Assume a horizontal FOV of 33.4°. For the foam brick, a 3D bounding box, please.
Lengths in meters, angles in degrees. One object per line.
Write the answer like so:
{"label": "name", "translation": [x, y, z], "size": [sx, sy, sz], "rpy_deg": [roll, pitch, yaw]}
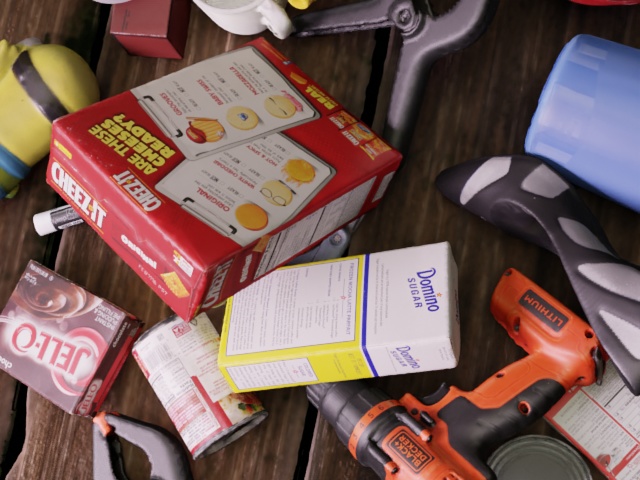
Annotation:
{"label": "foam brick", "translation": [-0.143, -0.202, 0.915], "size": [0.053, 0.051, 0.078], "rpy_deg": [6, 81, 10]}

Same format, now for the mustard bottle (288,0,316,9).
{"label": "mustard bottle", "translation": [0.019, -0.266, 0.858], "size": [0.058, 0.096, 0.191], "rpy_deg": [22, 70, 5]}

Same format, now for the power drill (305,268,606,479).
{"label": "power drill", "translation": [0.103, 0.107, 0.795], "size": [0.187, 0.057, 0.185], "rpy_deg": [-40, 54, -12]}

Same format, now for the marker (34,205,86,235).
{"label": "marker", "translation": [-0.184, -0.030, 0.907], "size": [0.121, 0.020, 0.020], "rpy_deg": [-17, 78, 5]}

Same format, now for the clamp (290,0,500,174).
{"label": "clamp", "translation": [0.067, -0.177, 0.843], "size": [0.165, 0.036, 0.210], "rpy_deg": [51, 120, 21]}

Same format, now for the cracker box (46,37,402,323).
{"label": "cracker box", "translation": [-0.070, -0.053, 0.804], "size": [0.164, 0.072, 0.213], "rpy_deg": [42, 49, 19]}

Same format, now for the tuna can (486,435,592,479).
{"label": "tuna can", "translation": [0.163, 0.191, 0.810], "size": [0.086, 0.033, 0.086], "rpy_deg": [-1, 80, 8]}

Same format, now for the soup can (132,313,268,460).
{"label": "soup can", "translation": [-0.096, 0.113, 0.844], "size": [0.068, 0.068, 0.102], "rpy_deg": [-34, 77, 1]}

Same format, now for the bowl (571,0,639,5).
{"label": "bowl", "translation": [0.212, -0.247, 0.851], "size": [0.162, 0.055, 0.162], "rpy_deg": [5, 71, -14]}

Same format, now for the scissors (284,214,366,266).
{"label": "scissors", "translation": [-0.006, 0.001, 0.877], "size": [0.096, 0.016, 0.202], "rpy_deg": [16, 83, 11]}

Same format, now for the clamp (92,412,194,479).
{"label": "clamp", "translation": [-0.133, 0.215, 0.848], "size": [0.120, 0.039, 0.171], "rpy_deg": [-45, 71, -5]}

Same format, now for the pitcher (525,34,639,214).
{"label": "pitcher", "translation": [0.286, -0.074, 0.788], "size": [0.243, 0.145, 0.149], "rpy_deg": [23, 73, 14]}

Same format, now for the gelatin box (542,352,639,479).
{"label": "gelatin box", "translation": [0.225, 0.138, 0.812], "size": [0.089, 0.030, 0.073], "rpy_deg": [44, 87, 13]}

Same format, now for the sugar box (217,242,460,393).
{"label": "sugar box", "translation": [0.016, 0.059, 0.804], "size": [0.176, 0.048, 0.093], "rpy_deg": [-6, 48, 14]}

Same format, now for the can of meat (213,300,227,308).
{"label": "can of meat", "translation": [-0.116, 0.004, 0.851], "size": [0.057, 0.083, 0.102], "rpy_deg": [-47, 71, 7]}

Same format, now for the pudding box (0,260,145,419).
{"label": "pudding box", "translation": [-0.210, 0.080, 0.869], "size": [0.114, 0.039, 0.090], "rpy_deg": [25, 84, 29]}
